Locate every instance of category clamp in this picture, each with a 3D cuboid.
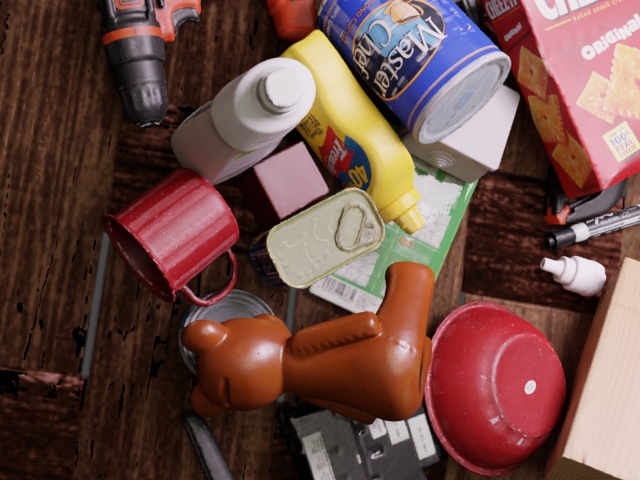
[{"bbox_3d":[0.272,-0.090,1.046,0.171,0.039,0.120,-42,93,-15],"label":"clamp"},{"bbox_3d":[-0.071,0.255,0.924,0.209,0.036,0.164,25,80,-15],"label":"clamp"}]

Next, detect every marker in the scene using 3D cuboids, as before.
[{"bbox_3d":[0.276,-0.014,1.052,0.121,0.020,0.020,-16,91,-16],"label":"marker"}]

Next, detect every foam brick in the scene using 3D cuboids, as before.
[{"bbox_3d":[-0.034,-0.047,0.935,0.053,0.078,0.051,-29,93,-16],"label":"foam brick"}]

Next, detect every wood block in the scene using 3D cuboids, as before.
[{"bbox_3d":[0.280,0.134,0.966,0.091,0.090,0.206,21,63,9],"label":"wood block"}]

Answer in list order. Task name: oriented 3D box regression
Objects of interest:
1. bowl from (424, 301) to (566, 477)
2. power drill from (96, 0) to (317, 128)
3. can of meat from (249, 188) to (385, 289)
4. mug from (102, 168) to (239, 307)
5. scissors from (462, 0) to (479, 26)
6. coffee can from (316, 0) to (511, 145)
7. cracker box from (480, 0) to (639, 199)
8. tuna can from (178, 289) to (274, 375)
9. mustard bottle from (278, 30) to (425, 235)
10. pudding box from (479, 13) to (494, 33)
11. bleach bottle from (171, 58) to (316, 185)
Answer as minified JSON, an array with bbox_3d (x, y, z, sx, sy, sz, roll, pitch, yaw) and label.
[{"bbox_3d":[0.171,0.132,0.967,0.161,0.055,0.162,8,76,-34],"label":"bowl"},{"bbox_3d":[-0.100,-0.199,0.937,0.187,0.057,0.184,-11,90,-17],"label":"power drill"},{"bbox_3d":[-0.006,0.001,0.922,0.102,0.084,0.057,-29,94,-17],"label":"can of meat"},{"bbox_3d":[-0.116,0.002,0.902,0.081,0.093,0.117,-40,91,-20],"label":"mug"},{"bbox_3d":[0.103,-0.305,1.025,0.096,0.016,0.202,-2,87,-15],"label":"scissors"},{"bbox_3d":[0.079,-0.167,0.914,0.102,0.103,0.140,-35,73,-16],"label":"coffee can"},{"bbox_3d":[0.267,-0.168,0.992,0.164,0.072,0.214,-25,93,-19],"label":"cracker box"},{"bbox_3d":[-0.080,0.086,0.935,0.086,0.034,0.086,1,86,-16],"label":"tuna can"},{"bbox_3d":[0.029,-0.086,0.938,0.058,0.096,0.191,-38,92,-24],"label":"mustard bottle"},{"bbox_3d":[0.224,-0.229,1.042,0.090,0.039,0.113,40,75,-12],"label":"pudding box"},{"bbox_3d":[-0.052,-0.099,0.842,0.102,0.251,0.068,-35,96,-16],"label":"bleach bottle"}]
